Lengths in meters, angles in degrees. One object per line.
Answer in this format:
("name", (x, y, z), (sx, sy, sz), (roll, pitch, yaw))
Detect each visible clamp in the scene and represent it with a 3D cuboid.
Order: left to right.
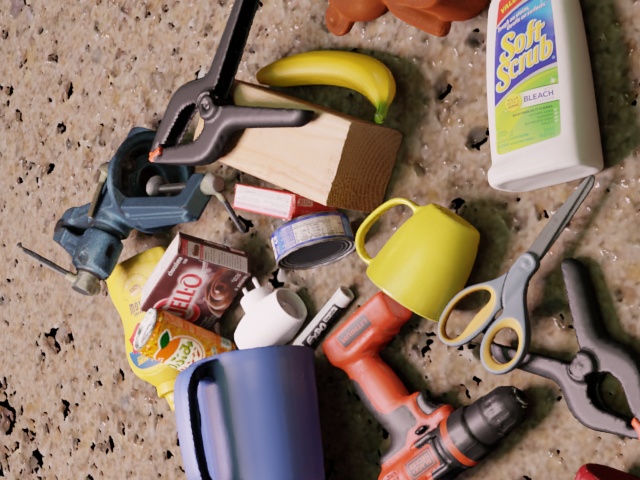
("clamp", (-0.100, -0.134, 1.109), (0.210, 0.036, 0.165), (-43, 62, 28))
("clamp", (0.236, 0.100, 0.931), (0.172, 0.039, 0.120), (41, 116, 35))

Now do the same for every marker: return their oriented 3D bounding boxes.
("marker", (-0.006, 0.097, 1.146), (0.121, 0.020, 0.020), (-51, 58, 26))

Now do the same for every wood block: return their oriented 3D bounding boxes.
("wood block", (-0.027, -0.104, 1.130), (0.206, 0.090, 0.090), (25, 102, 39))

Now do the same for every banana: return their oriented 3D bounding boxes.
("banana", (0.015, -0.172, 1.119), (0.198, 0.069, 0.037), (23, 141, 44))

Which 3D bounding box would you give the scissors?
("scissors", (0.191, 0.041, 0.950), (0.202, 0.016, 0.096), (-42, 65, 21))

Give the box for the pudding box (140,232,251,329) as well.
("pudding box", (-0.141, 0.048, 1.203), (0.114, 0.090, 0.039), (-54, 30, 38))

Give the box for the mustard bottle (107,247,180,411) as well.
("mustard bottle", (-0.192, 0.112, 1.277), (0.096, 0.058, 0.192), (-25, 72, 23))

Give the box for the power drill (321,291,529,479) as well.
("power drill", (0.094, 0.142, 1.034), (0.185, 0.057, 0.188), (-44, 61, 28))

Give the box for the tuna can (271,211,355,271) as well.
("tuna can", (-0.007, 0.001, 1.110), (0.086, 0.085, 0.034), (-28, 68, 36))

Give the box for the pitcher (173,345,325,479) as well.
("pitcher", (-0.062, 0.231, 1.066), (0.145, 0.149, 0.243), (107, 156, -71))

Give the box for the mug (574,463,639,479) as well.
("mug", (0.246, 0.242, 0.876), (0.117, 0.093, 0.081), (33, 105, 61))

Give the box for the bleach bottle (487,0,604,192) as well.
("bleach bottle", (0.191, -0.176, 0.970), (0.103, 0.067, 0.251), (-14, 76, 38))

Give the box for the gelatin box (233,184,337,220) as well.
("gelatin box", (-0.037, -0.039, 1.145), (0.089, 0.073, 0.030), (12, 94, 40))
